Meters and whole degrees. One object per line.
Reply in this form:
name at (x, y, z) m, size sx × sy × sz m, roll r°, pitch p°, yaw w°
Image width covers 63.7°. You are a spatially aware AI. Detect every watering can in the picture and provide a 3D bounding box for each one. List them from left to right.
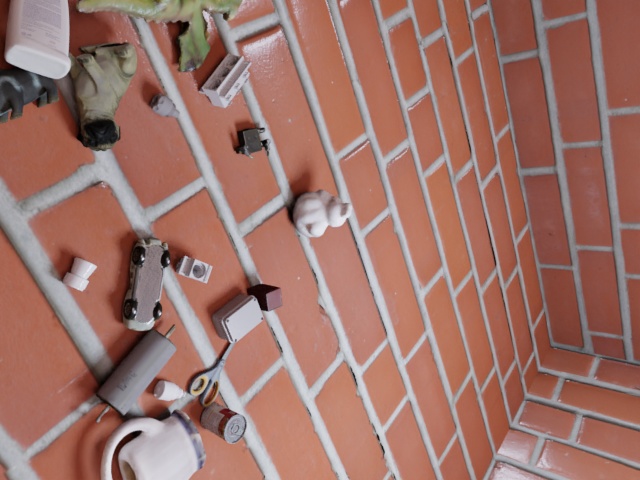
watering can at (-0.352, 0.532, 1.134) m, size 0.104 × 0.344 × 0.227 m, roll 1°, pitch 20°, yaw 43°

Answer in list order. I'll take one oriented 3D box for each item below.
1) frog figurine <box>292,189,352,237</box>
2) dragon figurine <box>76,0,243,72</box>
frog figurine at (0.004, -0.073, 1.443) m, size 0.159 × 0.139 × 0.121 m, roll 4°, pitch -25°, yaw 44°
dragon figurine at (-0.314, -0.486, 1.127) m, size 0.122 × 0.237 × 0.418 m, roll 12°, pitch 48°, yaw 37°
